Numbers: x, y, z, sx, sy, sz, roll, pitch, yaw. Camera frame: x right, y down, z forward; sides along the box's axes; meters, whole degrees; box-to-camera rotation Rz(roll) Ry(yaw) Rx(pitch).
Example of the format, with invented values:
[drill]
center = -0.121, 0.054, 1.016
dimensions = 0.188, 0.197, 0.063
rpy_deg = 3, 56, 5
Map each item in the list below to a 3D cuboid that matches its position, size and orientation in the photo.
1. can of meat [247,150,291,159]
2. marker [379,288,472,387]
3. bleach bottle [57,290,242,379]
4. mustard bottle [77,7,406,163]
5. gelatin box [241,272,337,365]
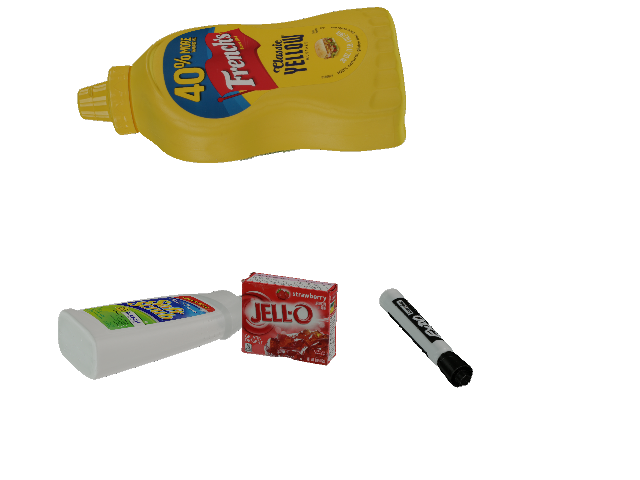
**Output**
[can of meat]
center = -0.030, -0.115, 0.873
dimensions = 0.102, 0.084, 0.057
rpy_deg = -9, 4, 33
[marker]
center = 0.079, 0.073, 0.808
dimensions = 0.020, 0.020, 0.121
rpy_deg = 0, 26, -26
[bleach bottle]
center = -0.195, 0.104, 1.345
dimensions = 0.250, 0.068, 0.103
rpy_deg = -13, 28, -38
[mustard bottle]
center = -0.048, -0.090, 0.636
dimensions = 0.191, 0.096, 0.058
rpy_deg = -6, -37, 1
[gelatin box]
center = -0.030, 0.073, 0.998
dimensions = 0.089, 0.073, 0.030
rpy_deg = 7, 17, 18
